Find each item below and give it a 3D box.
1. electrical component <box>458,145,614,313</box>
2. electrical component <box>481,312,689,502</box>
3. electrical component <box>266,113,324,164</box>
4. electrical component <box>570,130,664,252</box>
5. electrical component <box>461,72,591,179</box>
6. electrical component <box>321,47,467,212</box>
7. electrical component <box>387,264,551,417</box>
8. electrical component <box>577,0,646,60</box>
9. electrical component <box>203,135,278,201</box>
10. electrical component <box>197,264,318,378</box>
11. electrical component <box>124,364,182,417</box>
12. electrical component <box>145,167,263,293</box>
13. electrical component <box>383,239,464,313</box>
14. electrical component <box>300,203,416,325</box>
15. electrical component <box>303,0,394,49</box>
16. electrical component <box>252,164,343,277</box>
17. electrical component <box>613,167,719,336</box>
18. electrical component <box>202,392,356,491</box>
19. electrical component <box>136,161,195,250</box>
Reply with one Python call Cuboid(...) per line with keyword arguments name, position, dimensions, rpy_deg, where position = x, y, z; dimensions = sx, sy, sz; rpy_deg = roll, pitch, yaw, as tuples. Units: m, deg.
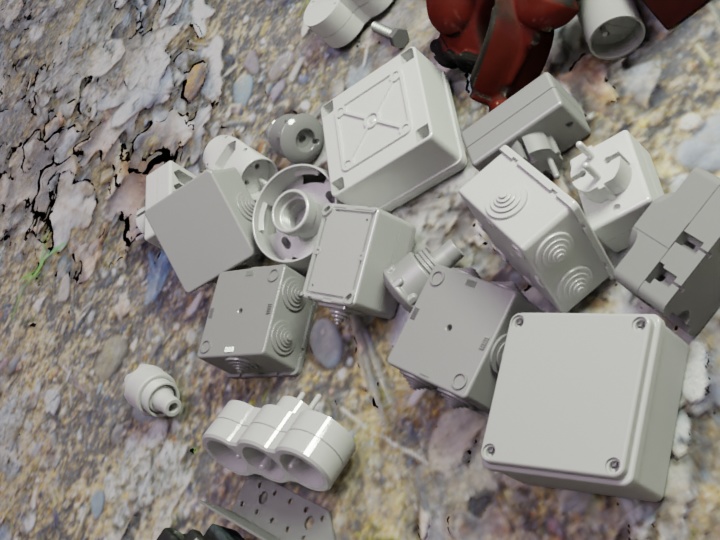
Cuboid(name="electrical component", position=(0.122, -0.026, 0.749), dimensions=(0.048, 0.099, 0.099), rpy_deg=(-40, 44, 0))
Cuboid(name="electrical component", position=(0.144, 0.085, 0.692), dimensions=(0.109, 0.056, 0.108), rpy_deg=(-1, 66, 42))
Cuboid(name="electrical component", position=(-0.067, -0.127, 1.022), dimensions=(0.062, 0.048, 0.048), rpy_deg=(22, 82, 53))
Cuboid(name="electrical component", position=(0.171, -0.062, 0.739), dimensions=(0.047, 0.077, 0.065), rpy_deg=(-29, 49, 28))
Cuboid(name="electrical component", position=(0.130, -0.091, 0.815), dimensions=(0.083, 0.047, 0.075), rpy_deg=(-34, 47, 23))
Cuboid(name="electrical component", position=(0.027, -0.115, 0.918), dimensions=(0.109, 0.056, 0.108), rpy_deg=(-29, 50, 27))
Cuboid(name="electrical component", position=(0.077, 0.050, 0.781), dimensions=(0.100, 0.048, 0.099), rpy_deg=(21, 82, 47))
Cuboid(name="electrical component", position=(0.188, -0.206, 0.831), dimensions=(0.043, 0.043, 0.081), rpy_deg=(-30, 49, 27))
Cuboid(name="electrical component", position=(-0.127, -0.085, 1.052), dimensions=(0.077, 0.043, 0.079), rpy_deg=(34, 91, 47))
Cuboid(name="electrical component", position=(-0.089, 0.045, 0.940), dimensions=(0.100, 0.048, 0.099), rpy_deg=(-7, 61, 39))
Cuboid(name="electrical component", position=(-0.188, 0.115, 0.991), dimensions=(0.062, 0.043, 0.043), rpy_deg=(25, 85, 46))
Cuboid(name="electrical component", position=(-0.138, -0.039, 1.004), dimensions=(0.100, 0.048, 0.099), rpy_deg=(-29, 89, 28))
Cuboid(name="electrical component", position=(0.052, 0.002, 0.836), dimensions=(0.062, 0.048, 0.048), rpy_deg=(-41, 45, 7))
Cuboid(name="electrical component", position=(0.000, 0.000, 0.878), dimensions=(0.062, 0.061, 0.096), rpy_deg=(8, 81, 44))
Cuboid(name="electrical component", position=(-0.004, -0.283, 1.027), dimensions=(0.138, 0.074, 0.052), rpy_deg=(-41, 38, 18))
Cuboid(name="electrical component", position=(-0.045, -0.045, 0.956), dimensions=(0.099, 0.064, 0.099), rpy_deg=(-10, 71, 30))
Cuboid(name="electrical component", position=(0.213, -0.014, 0.691), dimensions=(0.089, 0.050, 0.056), rpy_deg=(-53, 43, 6))
Cuboid(name="electrical component", position=(-0.058, 0.126, 0.861), dimensions=(0.138, 0.052, 0.073), rpy_deg=(0, 43, 43))
Cuboid(name="electrical component", position=(-0.203, -0.054, 1.101), dimensions=(0.076, 0.047, 0.083), rpy_deg=(-28, 50, 29))
